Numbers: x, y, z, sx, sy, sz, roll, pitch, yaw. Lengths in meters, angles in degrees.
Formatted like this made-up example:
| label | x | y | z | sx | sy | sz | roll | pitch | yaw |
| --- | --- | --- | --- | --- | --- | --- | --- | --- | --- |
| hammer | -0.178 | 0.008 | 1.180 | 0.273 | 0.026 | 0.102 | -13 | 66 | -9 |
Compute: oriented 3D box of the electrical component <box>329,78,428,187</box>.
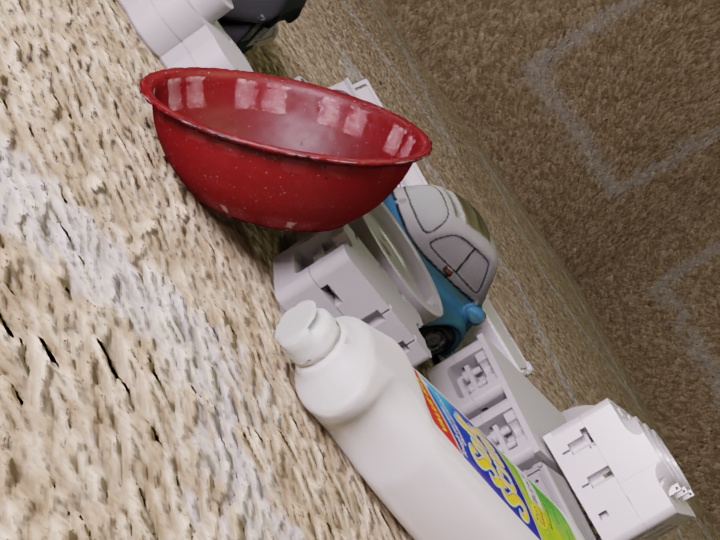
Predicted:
| label | x | y | z | sx | sy | sz | roll | pitch | yaw |
| --- | --- | --- | --- | --- | --- | --- | --- | --- | --- |
| electrical component | -0.002 | -0.092 | 0.915 | 0.121 | 0.079 | 0.063 | 62 | -9 | 19 |

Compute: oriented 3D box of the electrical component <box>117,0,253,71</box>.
| label | x | y | z | sx | sy | sz | roll | pitch | yaw |
| --- | --- | --- | --- | --- | --- | --- | --- | --- | --- |
| electrical component | -0.107 | -0.173 | 0.689 | 0.138 | 0.074 | 0.052 | 55 | 12 | -11 |

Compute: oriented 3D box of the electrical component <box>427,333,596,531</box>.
| label | x | y | z | sx | sy | sz | roll | pitch | yaw |
| --- | --- | --- | --- | --- | --- | --- | --- | --- | --- |
| electrical component | 0.126 | 0.141 | 0.845 | 0.186 | 0.060 | 0.105 | 43 | 19 | -50 |

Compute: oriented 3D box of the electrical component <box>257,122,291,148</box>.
| label | x | y | z | sx | sy | sz | roll | pitch | yaw |
| --- | --- | --- | --- | --- | --- | --- | --- | --- | --- |
| electrical component | -0.051 | -0.062 | 0.679 | 0.047 | 0.055 | 0.055 | 63 | 13 | 9 |

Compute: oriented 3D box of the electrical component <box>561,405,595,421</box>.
| label | x | y | z | sx | sy | sz | roll | pitch | yaw |
| --- | --- | --- | --- | --- | --- | --- | --- | --- | --- |
| electrical component | 0.215 | 0.178 | 1.002 | 0.108 | 0.108 | 0.060 | 56 | 6 | -6 |

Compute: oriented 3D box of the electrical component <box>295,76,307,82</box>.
| label | x | y | z | sx | sy | sz | roll | pitch | yaw |
| --- | --- | --- | --- | --- | --- | --- | --- | --- | --- |
| electrical component | -0.054 | -0.120 | 0.829 | 0.040 | 0.046 | 0.040 | 53 | 13 | -18 |

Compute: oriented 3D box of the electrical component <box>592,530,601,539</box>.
| label | x | y | z | sx | sy | sz | roll | pitch | yaw |
| --- | --- | --- | --- | --- | --- | --- | --- | --- | --- |
| electrical component | 0.177 | 0.220 | 0.842 | 0.035 | 0.061 | 0.035 | 53 | 13 | -18 |

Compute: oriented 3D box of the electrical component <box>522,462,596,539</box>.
| label | x | y | z | sx | sy | sz | roll | pitch | yaw |
| --- | --- | --- | --- | --- | --- | --- | --- | --- | --- |
| electrical component | 0.125 | 0.188 | 0.720 | 0.061 | 0.062 | 0.096 | 40 | 21 | -54 |

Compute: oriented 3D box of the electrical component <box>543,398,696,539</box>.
| label | x | y | z | sx | sy | sz | roll | pitch | yaw |
| --- | --- | --- | --- | --- | --- | --- | --- | --- | --- |
| electrical component | 0.200 | 0.153 | 0.802 | 0.089 | 0.062 | 0.150 | 62 | 12 | 23 |

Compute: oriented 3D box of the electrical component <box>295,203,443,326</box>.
| label | x | y | z | sx | sy | sz | roll | pitch | yaw |
| --- | --- | --- | --- | --- | --- | --- | --- | --- | --- |
| electrical component | 0.000 | 0.000 | 0.704 | 0.108 | 0.060 | 0.108 | 53 | 13 | -18 |

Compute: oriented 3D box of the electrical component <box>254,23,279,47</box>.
| label | x | y | z | sx | sy | sz | roll | pitch | yaw |
| --- | --- | --- | --- | --- | --- | --- | --- | --- | --- |
| electrical component | -0.094 | -0.232 | 0.967 | 0.044 | 0.044 | 0.065 | 45 | 22 | -46 |

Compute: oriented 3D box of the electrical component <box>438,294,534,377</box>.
| label | x | y | z | sx | sy | sz | roll | pitch | yaw |
| --- | --- | --- | --- | --- | --- | --- | --- | --- | --- |
| electrical component | 0.102 | 0.074 | 0.915 | 0.096 | 0.061 | 0.062 | 60 | 13 | 12 |

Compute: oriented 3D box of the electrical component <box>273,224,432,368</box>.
| label | x | y | z | sx | sy | sz | roll | pitch | yaw |
| --- | --- | --- | --- | --- | --- | --- | --- | --- | --- |
| electrical component | -0.008 | 0.024 | 0.624 | 0.089 | 0.056 | 0.050 | 51 | 14 | -28 |
